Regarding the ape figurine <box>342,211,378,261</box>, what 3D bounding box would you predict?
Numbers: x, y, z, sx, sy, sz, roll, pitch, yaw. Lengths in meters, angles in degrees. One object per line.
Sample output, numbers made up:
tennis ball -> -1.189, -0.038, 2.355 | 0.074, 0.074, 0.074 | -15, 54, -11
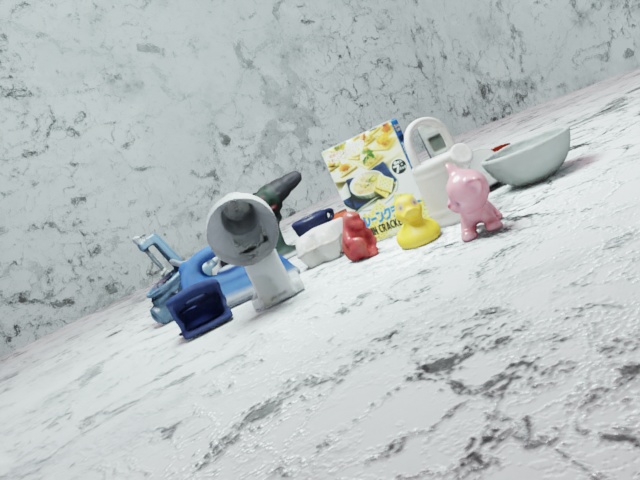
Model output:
ape figurine -> 0.069, -0.011, 1.073 | 0.076, 0.092, 0.078 | -17, 10, 46

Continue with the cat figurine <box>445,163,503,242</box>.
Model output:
cat figurine -> 0.221, -0.066, 0.850 | 0.067, 0.118, 0.128 | -22, 7, 17

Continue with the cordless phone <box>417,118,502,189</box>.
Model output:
cordless phone -> 0.290, -0.177, 1.184 | 0.148, 0.185, 0.094 | -26, 7, -10

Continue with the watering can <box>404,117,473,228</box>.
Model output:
watering can -> 0.220, -0.130, 1.024 | 0.101, 0.194, 0.172 | -30, 9, -36

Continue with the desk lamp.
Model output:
desk lamp -> -0.119, 0.014, 1.024 | 0.118, 0.213, 0.203 | -25, 7, -4

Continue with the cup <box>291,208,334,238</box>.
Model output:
cup -> 0.000, -0.019, 1.373 | 0.118, 0.095, 0.091 | -29, 8, -33

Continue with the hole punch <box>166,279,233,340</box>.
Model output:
hole punch -> -0.229, 0.126, 1.074 | 0.109, 0.091, 0.101 | -26, 7, -15

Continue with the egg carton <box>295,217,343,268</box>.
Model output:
egg carton -> 0.012, 0.004, 1.255 | 0.107, 0.069, 0.150 | -22, 7, 23

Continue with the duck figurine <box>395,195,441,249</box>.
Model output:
duck figurine -> 0.158, -0.037, 0.989 | 0.077, 0.086, 0.104 | -24, 7, 3

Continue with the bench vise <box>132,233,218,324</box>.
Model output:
bench vise -> -0.353, 0.069, 1.399 | 0.121, 0.220, 0.208 | -18, 9, 42

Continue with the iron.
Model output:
iron -> -0.186, 0.060, 1.216 | 0.258, 0.141, 0.118 | -24, 7, 1

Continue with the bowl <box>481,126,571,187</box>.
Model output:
bowl -> 0.388, -0.144, 1.057 | 0.167, 0.075, 0.167 | -24, 7, 3

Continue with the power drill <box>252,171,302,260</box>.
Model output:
power drill -> -0.117, -0.051, 1.549 | 0.229, 0.208, 0.075 | -25, 7, -6

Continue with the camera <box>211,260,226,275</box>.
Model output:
camera -> -0.197, 0.062, 1.408 | 0.143, 0.101, 0.136 | -26, 7, -9
